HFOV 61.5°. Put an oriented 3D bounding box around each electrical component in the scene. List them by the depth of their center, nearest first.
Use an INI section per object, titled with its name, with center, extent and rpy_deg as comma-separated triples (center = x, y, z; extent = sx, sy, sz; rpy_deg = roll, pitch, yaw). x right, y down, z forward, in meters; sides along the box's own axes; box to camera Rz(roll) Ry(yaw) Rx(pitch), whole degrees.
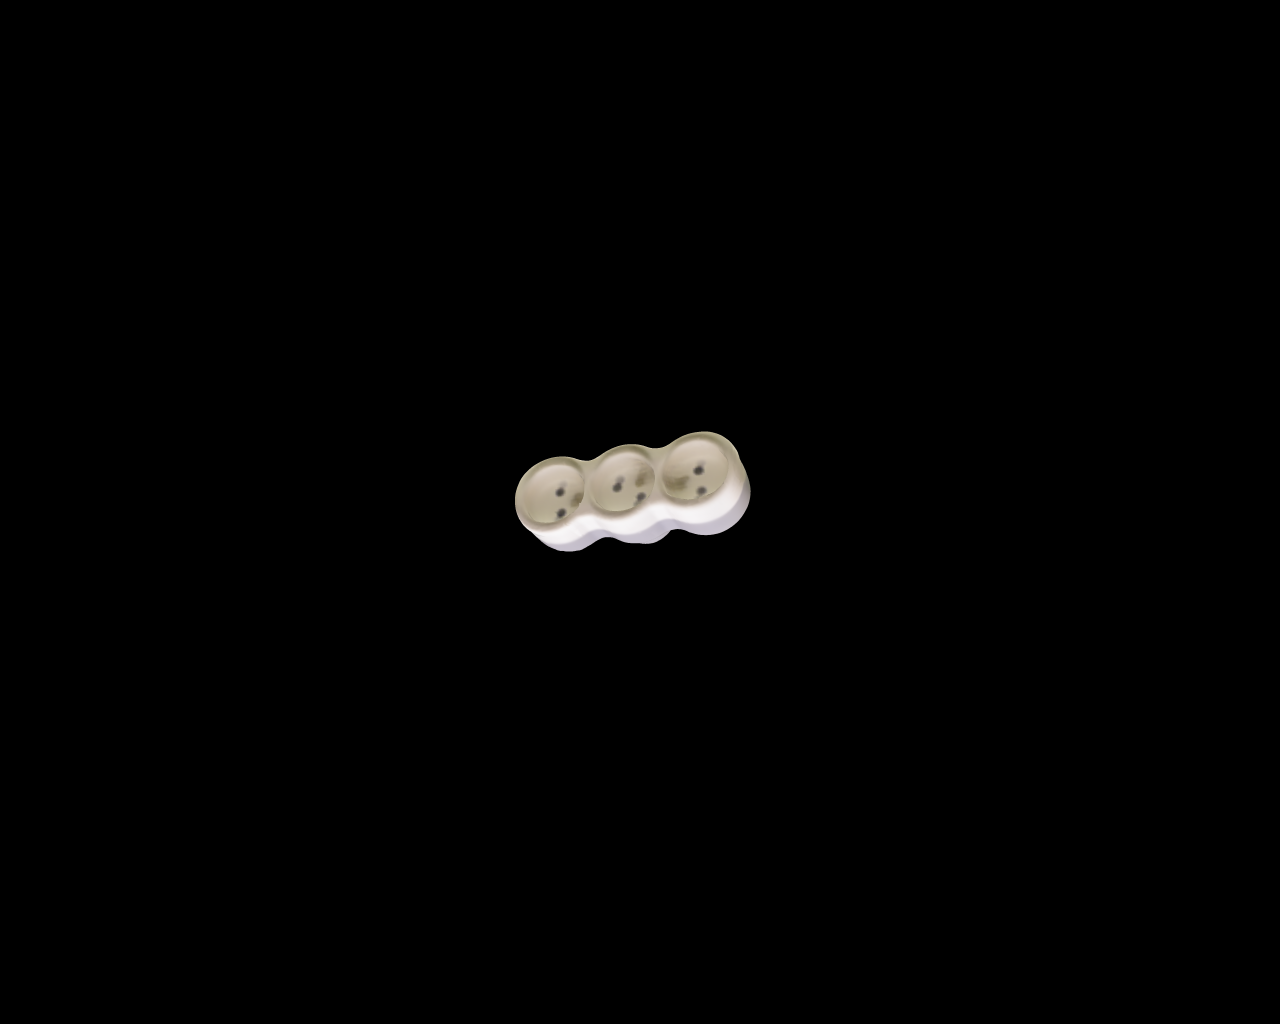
[electrical component]
center = 0.001, -0.003, 0.650
extent = 0.138, 0.052, 0.073
rpy_deg = -8, -28, 16
